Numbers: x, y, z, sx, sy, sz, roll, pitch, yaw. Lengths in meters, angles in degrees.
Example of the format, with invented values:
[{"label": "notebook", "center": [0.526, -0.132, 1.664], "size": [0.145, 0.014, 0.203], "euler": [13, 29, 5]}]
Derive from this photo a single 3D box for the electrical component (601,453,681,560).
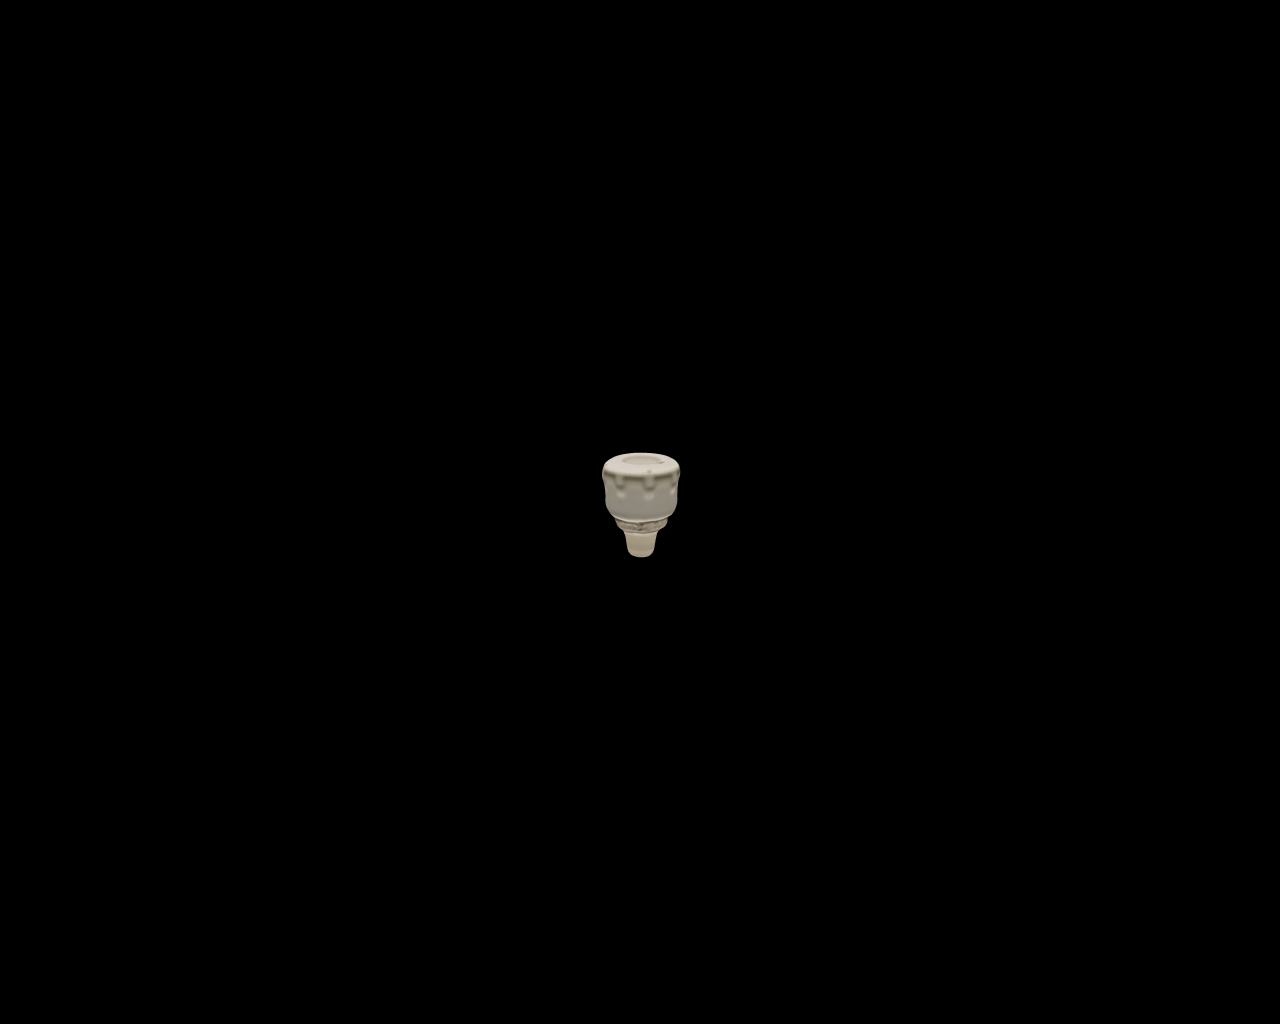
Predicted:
[{"label": "electrical component", "center": [0.001, -0.003, 0.650], "size": [0.048, 0.062, 0.048], "euler": [0, 16, 0]}]
